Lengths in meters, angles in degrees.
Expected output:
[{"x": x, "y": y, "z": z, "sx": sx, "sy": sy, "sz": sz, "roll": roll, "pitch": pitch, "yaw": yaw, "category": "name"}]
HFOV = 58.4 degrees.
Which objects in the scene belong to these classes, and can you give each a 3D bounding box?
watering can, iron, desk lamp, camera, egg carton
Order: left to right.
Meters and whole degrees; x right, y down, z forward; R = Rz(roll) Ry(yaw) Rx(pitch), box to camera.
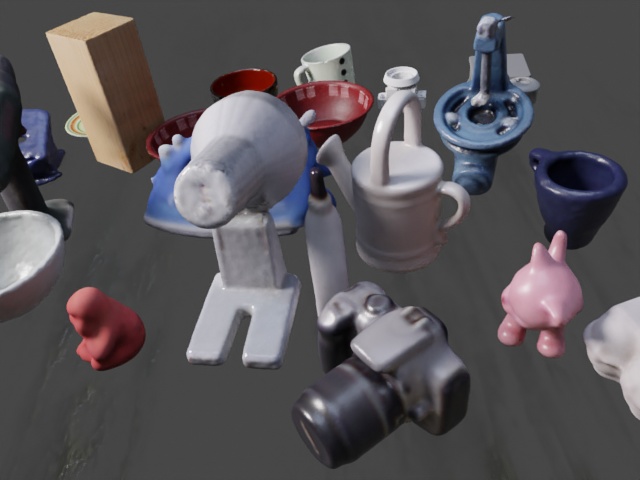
[{"x": -0.112, "y": -0.087, "z": 0.716, "sx": 0.258, "sy": 0.142, "sz": 0.118, "roll": -6, "pitch": 39, "yaw": 2, "category": "iron"}, {"x": -0.076, "y": -0.017, "z": 0.569, "sx": 0.117, "sy": 0.214, "sz": 0.203, "roll": 0, "pitch": 40, "yaw": 9, "category": "desk lamp"}, {"x": 0.035, "y": 0.112, "z": 0.485, "sx": 0.137, "sy": 0.101, "sz": 0.142, "roll": -30, "pitch": 44, "yaw": -25, "category": "camera"}, {"x": 0.076, "y": -0.068, "z": 0.622, "sx": 0.172, "sy": 0.194, "sz": 0.101, "roll": 3, "pitch": 41, "yaw": 13, "category": "watering can"}, {"x": 0.312, "y": 0.094, "z": 0.488, "sx": 0.150, "sy": 0.069, "sz": 0.107, "roll": -16, "pitch": 40, "yaw": -11, "category": "egg carton"}]

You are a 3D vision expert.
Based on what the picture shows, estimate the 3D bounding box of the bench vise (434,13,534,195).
[{"x": 0.204, "y": -0.196, "z": 0.737, "sx": 0.121, "sy": 0.220, "sz": 0.207, "roll": -3, "pitch": 40, "yaw": 6, "category": "bench vise"}]

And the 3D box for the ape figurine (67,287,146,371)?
[{"x": -0.219, "y": 0.083, "z": 0.567, "sx": 0.076, "sy": 0.092, "sz": 0.077, "roll": -13, "pitch": 40, "yaw": -6, "category": "ape figurine"}]

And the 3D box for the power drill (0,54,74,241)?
[{"x": -0.387, "y": -0.099, "z": 0.721, "sx": 0.075, "sy": 0.209, "sz": 0.229, "roll": -14, "pitch": 40, "yaw": -8, "category": "power drill"}]

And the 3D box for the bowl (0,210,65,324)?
[{"x": -0.365, "y": 0.043, "z": 0.652, "sx": 0.167, "sy": 0.075, "sz": 0.167, "roll": -4, "pitch": 39, "yaw": 4, "category": "bowl"}]

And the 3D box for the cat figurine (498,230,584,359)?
[{"x": 0.208, "y": 0.044, "z": 0.526, "sx": 0.067, "sy": 0.118, "sz": 0.128, "roll": 16, "pitch": 45, "yaw": 26, "category": "cat figurine"}]

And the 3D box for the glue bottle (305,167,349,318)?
[{"x": 0.005, "y": 0.002, "z": 0.565, "sx": 0.037, "sy": 0.173, "sz": 0.078, "roll": -9, "pitch": 39, "yaw": -1, "category": "glue bottle"}]

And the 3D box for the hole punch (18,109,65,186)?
[{"x": -0.456, "y": -0.140, "z": 0.874, "sx": 0.108, "sy": 0.091, "sz": 0.101, "roll": -10, "pitch": 39, "yaw": -3, "category": "hole punch"}]

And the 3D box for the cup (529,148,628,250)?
[{"x": 0.273, "y": -0.044, "z": 0.641, "sx": 0.092, "sy": 0.095, "sz": 0.117, "roll": -22, "pitch": 42, "yaw": -17, "category": "cup"}]
